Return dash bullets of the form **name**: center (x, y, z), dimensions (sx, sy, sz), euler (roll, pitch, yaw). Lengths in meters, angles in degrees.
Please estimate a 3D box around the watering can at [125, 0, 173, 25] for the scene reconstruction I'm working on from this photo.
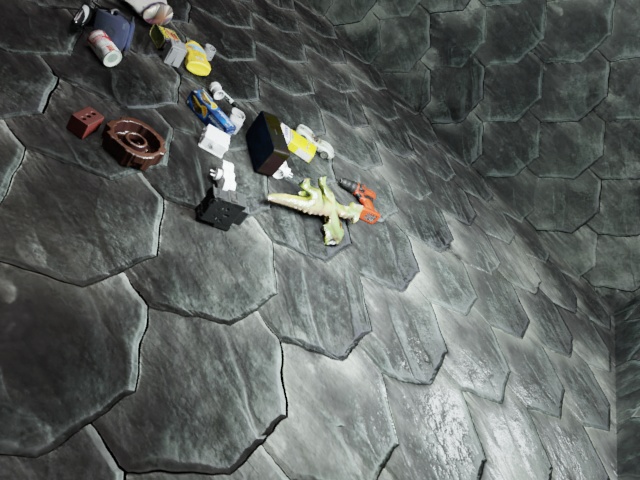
- **watering can**: center (-0.722, -0.948, 2.022), dimensions (0.225, 0.102, 0.352), euler (47, 32, 7)

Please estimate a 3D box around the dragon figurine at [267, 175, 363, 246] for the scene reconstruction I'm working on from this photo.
- **dragon figurine**: center (0.005, -0.091, 1.807), dimensions (0.414, 0.120, 0.245), euler (-20, 75, -46)
